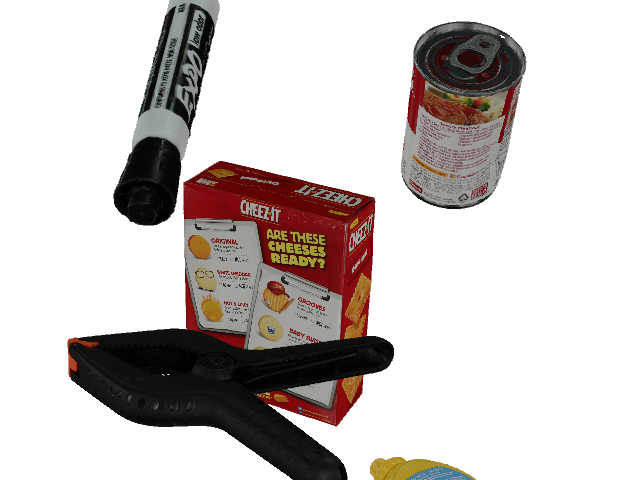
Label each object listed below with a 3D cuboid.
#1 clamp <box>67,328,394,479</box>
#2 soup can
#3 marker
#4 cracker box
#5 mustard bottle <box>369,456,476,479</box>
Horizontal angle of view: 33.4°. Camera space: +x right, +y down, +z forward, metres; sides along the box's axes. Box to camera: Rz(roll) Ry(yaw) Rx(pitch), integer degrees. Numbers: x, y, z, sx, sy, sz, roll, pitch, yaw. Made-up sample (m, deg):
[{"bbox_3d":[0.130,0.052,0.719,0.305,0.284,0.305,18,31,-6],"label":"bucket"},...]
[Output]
[{"bbox_3d":[-0.058,0.088,0.682,0.210,0.036,0.164,11,23,17],"label":"clamp"},{"bbox_3d":[0.089,-0.078,0.678,0.068,0.068,0.102,0,-41,-2],"label":"soup can"},{"bbox_3d":[-0.050,-0.048,0.359,0.020,0.020,0.121,0,43,3],"label":"marker"},{"bbox_3d":[-0.039,0.048,0.986,0.164,0.214,0.072,15,30,22],"label":"cracker box"},{"bbox_3d":[0.107,0.238,0.921,0.096,0.058,0.192,-18,27,-30],"label":"mustard bottle"}]
